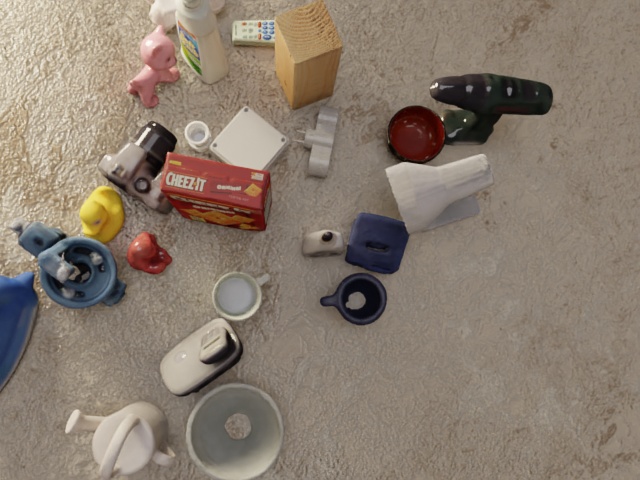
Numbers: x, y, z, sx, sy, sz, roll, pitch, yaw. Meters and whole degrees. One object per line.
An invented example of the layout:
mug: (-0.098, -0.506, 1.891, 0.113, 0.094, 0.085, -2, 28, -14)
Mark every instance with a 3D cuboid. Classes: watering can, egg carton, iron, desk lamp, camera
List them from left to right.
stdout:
iron: (-0.570, 0.169, 0.954, 0.118, 0.141, 0.258, 10, 81, -3)
watering can: (-0.321, 0.326, 0.925, 0.173, 0.194, 0.101, 2, 82, -4)
camera: (-0.309, -0.140, 1.039, 0.143, 0.100, 0.137, 33, 81, 1)
egg carton: (-0.263, -0.471, 1.105, 0.150, 0.069, 0.107, -23, 84, -7)
desk lamp: (0.207, -0.086, 1.016, 0.203, 0.213, 0.118, -18, 84, -7)

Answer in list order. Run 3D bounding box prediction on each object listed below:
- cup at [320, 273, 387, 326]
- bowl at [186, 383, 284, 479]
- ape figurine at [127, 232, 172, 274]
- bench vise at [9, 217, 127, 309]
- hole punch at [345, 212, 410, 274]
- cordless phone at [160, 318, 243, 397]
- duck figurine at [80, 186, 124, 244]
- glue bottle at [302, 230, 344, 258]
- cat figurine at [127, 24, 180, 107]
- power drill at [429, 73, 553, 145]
cup: (0.056, 0.110, 1.036, 0.118, 0.095, 0.092, -5, 82, -5)
bowl: (-0.145, 0.331, 0.999, 0.167, 0.074, 0.167, 1, 82, -4)
ape figurine: (-0.310, 0.022, 1.021, 0.076, 0.092, 0.078, -6, 82, -5)
bench vise: (-0.437, 0.041, 0.943, 0.207, 0.219, 0.121, 19, 81, -1)
hole punch: (0.107, 0.008, 1.056, 0.108, 0.091, 0.101, 14, 81, -2)
cordless phone: (-0.203, 0.200, 0.957, 0.148, 0.185, 0.094, -39, 86, -8)
duck figurine: (-0.398, -0.049, 1.027, 0.077, 0.086, 0.104, 10, 81, -3)
glue bottle: (0.009, 0.004, 1.008, 0.078, 0.173, 0.037, -2, 82, -4)
cat figurine: (-0.309, -0.325, 1.056, 0.067, 0.117, 0.128, 35, 81, 1)
power drill: (0.289, -0.240, 1.046, 0.229, 0.208, 0.076, -3, 82, -5)
